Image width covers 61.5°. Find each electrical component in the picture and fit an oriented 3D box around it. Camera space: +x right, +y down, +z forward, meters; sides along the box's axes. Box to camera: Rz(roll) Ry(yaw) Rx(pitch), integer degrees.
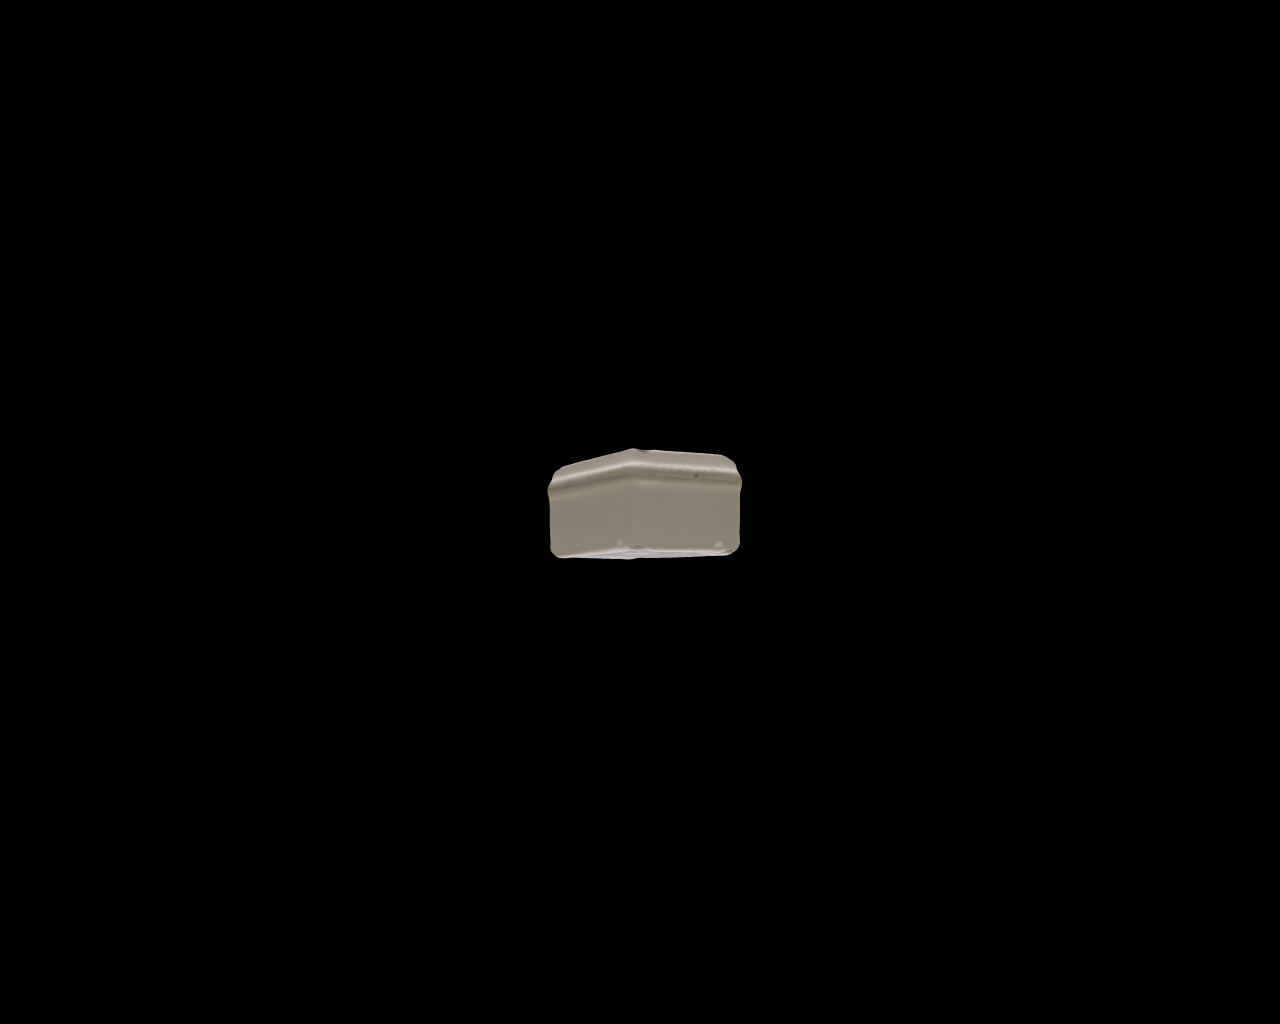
[{"bbox_3d":[0.001,-0.003,0.650,0.078,0.057,0.113,3,-5,-32],"label":"electrical component"}]
